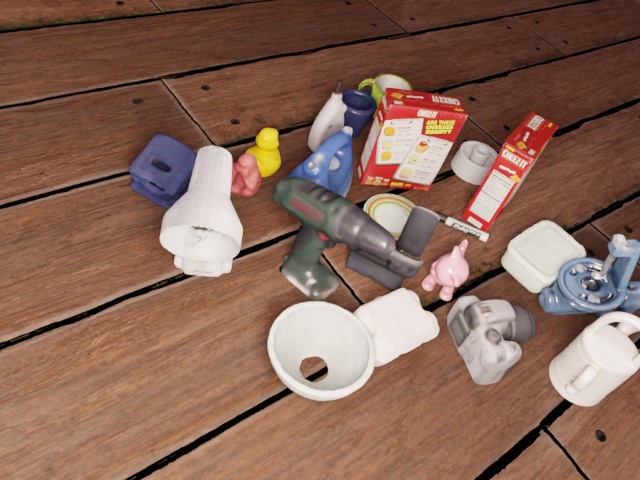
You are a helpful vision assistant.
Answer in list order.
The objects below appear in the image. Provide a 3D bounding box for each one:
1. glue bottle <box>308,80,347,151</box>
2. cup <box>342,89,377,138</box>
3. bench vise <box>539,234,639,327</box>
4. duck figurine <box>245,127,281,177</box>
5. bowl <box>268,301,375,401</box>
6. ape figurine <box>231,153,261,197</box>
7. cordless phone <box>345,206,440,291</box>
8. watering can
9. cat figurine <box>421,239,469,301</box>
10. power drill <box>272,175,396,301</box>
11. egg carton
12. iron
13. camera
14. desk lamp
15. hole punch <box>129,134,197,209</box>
[{"bbox_3d":[0.025,-0.269,1.232,0.078,0.173,0.037,-21,58,-32],"label":"glue bottle"},{"bbox_3d":[0.080,-0.291,1.324,0.091,0.095,0.118,27,47,8],"label":"cup"},{"bbox_3d":[0.541,0.065,1.062,0.208,0.220,0.121,-6,51,-22],"label":"bench vise"},{"bbox_3d":[-0.113,-0.187,1.175,0.077,0.086,0.104,21,46,2],"label":"duck figurine"},{"bbox_3d":[-0.003,0.182,0.885,0.167,0.075,0.167,9,47,-10],"label":"bowl"},{"bbox_3d":[-0.146,-0.131,1.110,0.076,0.092,0.077,-16,55,-28],"label":"ape figurine"},{"bbox_3d":[0.129,-0.010,1.024,0.147,0.185,0.094,23,46,4],"label":"cordless phone"},{"bbox_3d":[0.477,0.183,0.953,0.101,0.194,0.173,26,47,7],"label":"watering can"},{"bbox_3d":[0.243,0.049,1.053,0.067,0.118,0.128,31,47,11],"label":"cat figurine"},{"bbox_3d":[0.009,0.003,0.957,0.229,0.208,0.076,38,49,18],"label":"power drill"},{"bbox_3d":[0.122,0.145,0.962,0.151,0.069,0.107,-21,58,-32],"label":"egg carton"},{"bbox_3d":[0.017,-0.159,1.153,0.118,0.141,0.259,28,47,8],"label":"iron"},{"bbox_3d":[0.311,0.159,0.988,0.137,0.101,0.143,-3,50,-19],"label":"camera"},{"bbox_3d":[-0.185,-0.032,0.924,0.118,0.213,0.203,8,47,-10],"label":"desk lamp"},{"bbox_3d":[-0.288,-0.127,1.063,0.108,0.091,0.101,29,47,9],"label":"hole punch"}]
